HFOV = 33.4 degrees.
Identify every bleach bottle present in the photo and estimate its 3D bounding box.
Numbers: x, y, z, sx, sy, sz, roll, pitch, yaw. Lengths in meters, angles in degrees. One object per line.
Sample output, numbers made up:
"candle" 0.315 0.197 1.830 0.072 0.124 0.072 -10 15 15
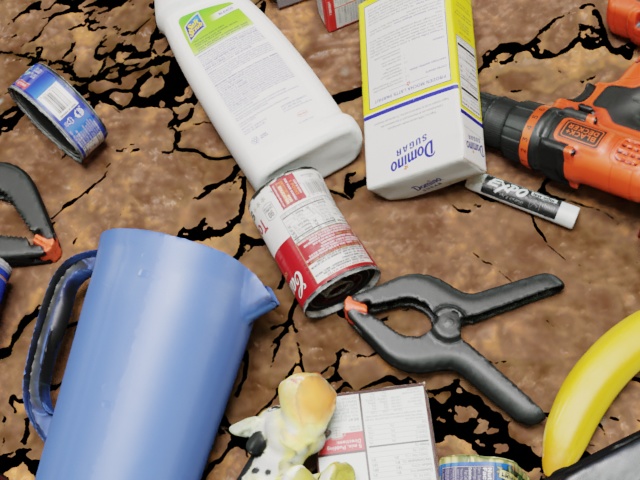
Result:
"bleach bottle" -0.067 -0.158 0.914 0.102 0.068 0.251 -28 67 -6

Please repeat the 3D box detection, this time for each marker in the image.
"marker" 0.151 -0.039 0.869 0.121 0.020 0.020 22 73 13

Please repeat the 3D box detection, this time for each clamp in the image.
"clamp" 0.102 0.079 0.819 0.171 0.039 0.120 2 62 5
"clamp" -0.304 -0.047 0.906 0.210 0.036 0.164 21 73 11

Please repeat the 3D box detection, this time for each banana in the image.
"banana" 0.233 0.098 0.799 0.197 0.037 0.070 -33 70 -7

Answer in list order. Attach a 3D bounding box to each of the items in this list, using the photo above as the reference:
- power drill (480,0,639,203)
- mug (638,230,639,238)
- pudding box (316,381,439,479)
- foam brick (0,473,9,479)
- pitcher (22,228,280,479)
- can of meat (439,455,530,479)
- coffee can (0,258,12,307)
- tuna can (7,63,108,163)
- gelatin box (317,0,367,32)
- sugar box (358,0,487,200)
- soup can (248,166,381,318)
"power drill" 0.226 -0.127 0.865 0.185 0.057 0.187 27 70 32
"mug" 0.302 -0.027 0.801 0.081 0.117 0.093 30 70 10
"pudding box" 0.043 0.167 0.790 0.090 0.039 0.113 -7 70 4
"foam brick" -0.269 0.211 0.796 0.078 0.051 0.053 -24 68 -4
"pitcher" -0.141 0.120 0.784 0.144 0.149 0.243 23 73 -23
"can of meat" 0.115 0.200 0.737 0.057 0.102 0.084 -6 65 19
"coffee can" -0.308 0.075 0.824 0.103 0.103 0.140 8 70 8
"tuna can" -0.219 -0.107 0.895 0.086 0.086 0.033 39 76 17
"gelatin box" 0.040 -0.226 0.923 0.089 0.073 0.030 -23 69 -4
"sugar box" 0.082 -0.127 0.878 0.094 0.048 0.176 -16 67 34
"soup can" -0.006 0.001 0.843 0.068 0.068 0.102 -28 69 -6
